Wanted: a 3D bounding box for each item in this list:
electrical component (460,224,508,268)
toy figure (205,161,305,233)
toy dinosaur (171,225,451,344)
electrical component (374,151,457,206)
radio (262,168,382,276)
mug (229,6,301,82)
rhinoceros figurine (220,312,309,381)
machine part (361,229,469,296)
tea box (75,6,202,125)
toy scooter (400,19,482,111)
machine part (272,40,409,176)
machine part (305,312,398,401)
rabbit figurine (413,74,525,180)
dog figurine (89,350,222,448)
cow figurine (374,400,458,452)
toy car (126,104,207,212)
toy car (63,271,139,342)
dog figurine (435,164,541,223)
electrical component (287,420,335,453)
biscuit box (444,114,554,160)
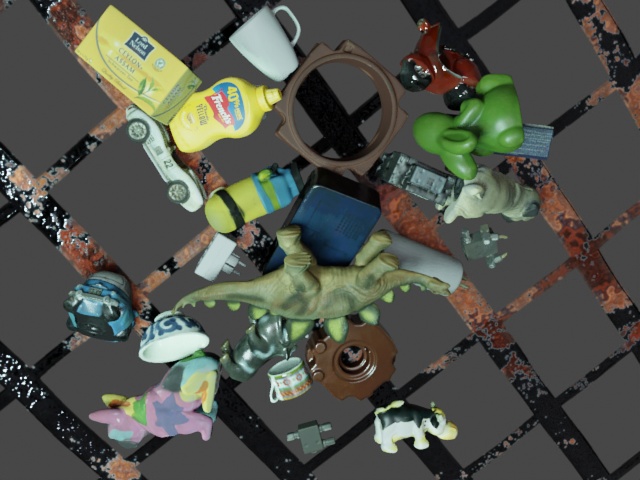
[{"bbox_3d":[0.311,0.011,1.017,0.078,0.045,0.102,-17,138,4],"label":"electrical component"},{"bbox_3d":[-0.113,-0.076,0.934,0.180,0.089,0.082,-22,99,0],"label":"toy figure"},{"bbox_3d":[-0.025,0.083,0.888,0.472,0.105,0.198,3,126,5],"label":"toy dinosaur"},{"bbox_3d":[0.169,-0.109,0.944,0.115,0.134,0.058,19,99,-14],"label":"electrical component"},{"bbox_3d":[-0.002,-0.003,0.937,0.131,0.073,0.229,24,118,-12],"label":"radio"},{"bbox_3d":[-0.078,-0.327,0.896,0.109,0.081,0.107,-42,115,-6],"label":"mug"},{"bbox_3d":[-0.099,0.190,1.001,0.190,0.073,0.112,-40,103,2],"label":"rhinoceros figurine"},{"bbox_3d":[0.176,0.043,1.001,0.243,0.079,0.079,22,98,-17],"label":"machine part"},{"bbox_3d":[-0.285,-0.274,0.850,0.170,0.068,0.098,39,94,9],"label":"tea box"},{"bbox_3d":[0.211,-0.307,0.930,0.184,0.075,0.135,9,73,-32],"label":"toy scooter"},{"bbox_3d":[0.034,-0.221,0.926,0.201,0.087,0.201,37,95,-12],"label":"machine part"},{"bbox_3d":[0.063,0.224,1.041,0.179,0.056,0.179,-2,103,-9],"label":"machine part"},{"bbox_3d":[0.240,-0.172,0.884,0.170,0.159,0.121,-7,138,16],"label":"rabbit figurine"},{"bbox_3d":[-0.297,0.289,0.980,0.219,0.108,0.191,5,102,-6],"label":"dog figurine"},{"bbox_3d":[0.194,0.364,1.086,0.167,0.068,0.098,-6,97,-8],"label":"cow figurine"},{"bbox_3d":[-0.260,-0.139,0.908,0.056,0.073,0.201,-29,105,2],"label":"toy car"},{"bbox_3d":[-0.373,0.106,0.926,0.109,0.161,0.103,12,55,-4],"label":"toy car"},{"bbox_3d":[0.323,-0.078,0.958,0.191,0.172,0.121,11,111,-3],"label":"dog figurine"},{"bbox_3d":[-0.018,0.399,1.084,0.094,0.021,0.063,-13,104,-6],"label":"electrical component"},{"bbox_3d":[0.317,-0.190,0.985,0.203,0.059,0.062,6,103,-9],"label":"biscuit box"}]
